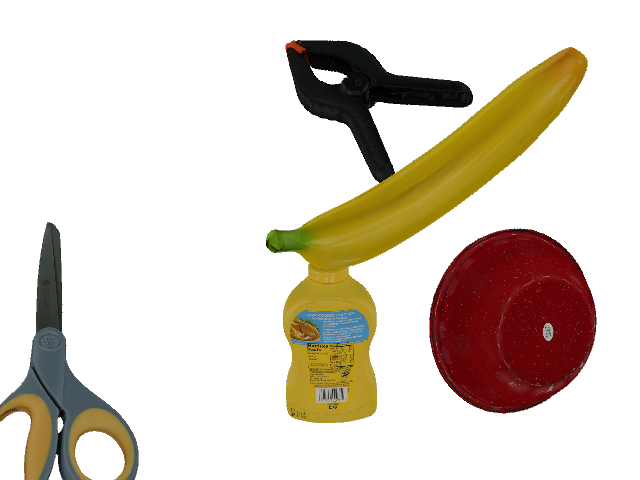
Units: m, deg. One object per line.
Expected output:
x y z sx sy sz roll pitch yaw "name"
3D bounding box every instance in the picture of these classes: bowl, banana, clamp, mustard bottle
0.175 0.072 0.899 0.161 0.162 0.055 0 5 -21 "bowl"
0.064 -0.036 0.592 0.198 0.037 0.069 -34 -12 -1 "banana"
0.045 -0.132 0.938 0.120 0.172 0.039 -36 -25 -21 "clamp"
0.010 0.093 1.098 0.096 0.192 0.058 -1 23 1 "mustard bottle"

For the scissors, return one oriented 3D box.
-0.139 0.072 0.615 0.096 0.201 0.016 15 -44 -6 "scissors"
